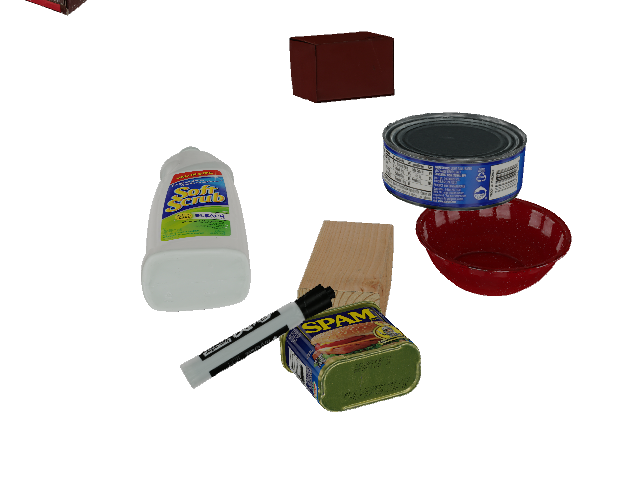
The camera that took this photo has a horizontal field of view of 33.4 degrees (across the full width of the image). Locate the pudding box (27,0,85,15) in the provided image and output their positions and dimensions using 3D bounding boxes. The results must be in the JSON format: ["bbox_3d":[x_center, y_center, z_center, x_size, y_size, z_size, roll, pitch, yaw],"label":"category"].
[{"bbox_3d":[-0.202,-0.218,0.800,0.090,0.039,0.113,20,38,7],"label":"pudding box"}]

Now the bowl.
[{"bbox_3d":[0.180,0.011,1.126,0.162,0.055,0.162,0,31,0],"label":"bowl"}]

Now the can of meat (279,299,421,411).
[{"bbox_3d":[0.027,0.102,0.936,0.102,0.057,0.084,-12,26,-21],"label":"can of meat"}]

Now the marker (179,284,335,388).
[{"bbox_3d":[-0.042,0.066,0.755,0.121,0.020,0.020,-30,6,-10],"label":"marker"}]

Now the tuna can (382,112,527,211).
[{"bbox_3d":[0.080,-0.048,0.644,0.086,0.034,0.086,0,25,0],"label":"tuna can"}]

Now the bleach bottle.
[{"bbox_3d":[-0.130,-0.026,1.063,0.102,0.068,0.251,-4,31,-9],"label":"bleach bottle"}]

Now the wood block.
[{"bbox_3d":[0.033,0.056,1.247,0.091,0.090,0.206,4,23,7],"label":"wood block"}]

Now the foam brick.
[{"bbox_3d":[0.019,-0.150,0.923,0.078,0.051,0.053,-9,20,-24],"label":"foam brick"}]
